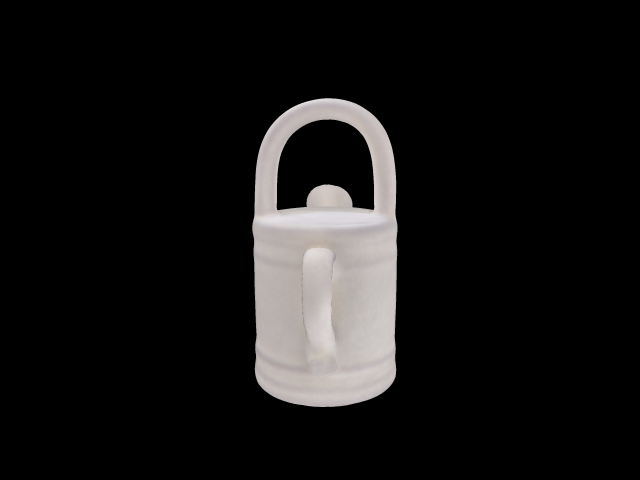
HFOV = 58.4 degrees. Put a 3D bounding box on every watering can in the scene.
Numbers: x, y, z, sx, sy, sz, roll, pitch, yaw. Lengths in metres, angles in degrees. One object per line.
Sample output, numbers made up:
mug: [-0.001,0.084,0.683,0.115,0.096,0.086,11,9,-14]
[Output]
watering can: [0.001,0.001,0.400,0.101,0.194,0.172,-4,12,-19]
